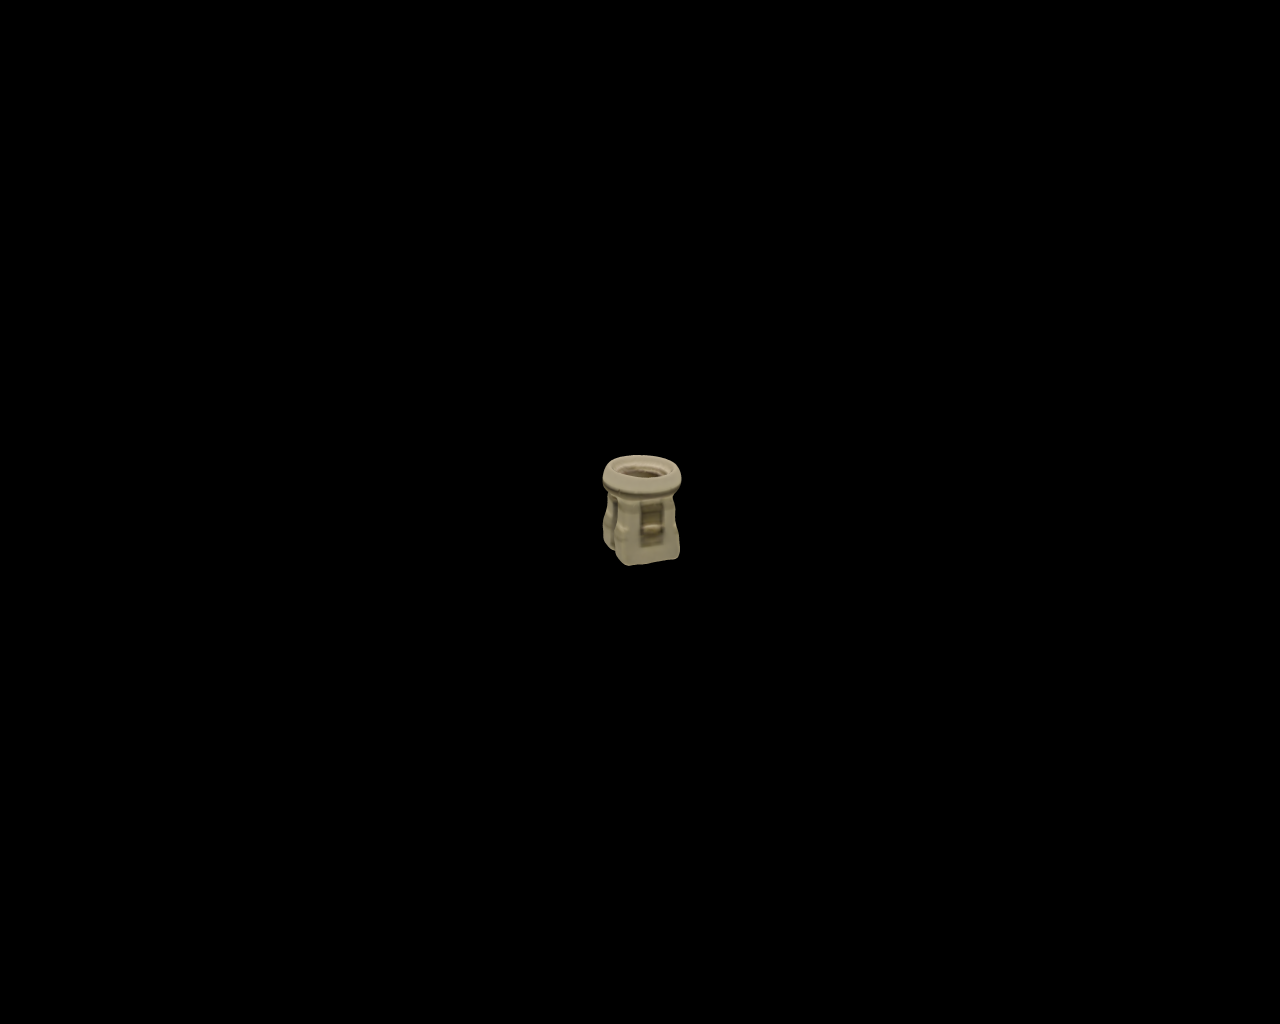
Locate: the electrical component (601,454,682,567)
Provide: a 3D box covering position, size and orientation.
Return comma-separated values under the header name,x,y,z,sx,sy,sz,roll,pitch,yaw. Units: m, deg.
name,x,y,z,sx,sy,sz,roll,pitch,yaw
electrical component,0.001,-0.003,0.650,0.048,0.055,0.066,-7,22,-18
